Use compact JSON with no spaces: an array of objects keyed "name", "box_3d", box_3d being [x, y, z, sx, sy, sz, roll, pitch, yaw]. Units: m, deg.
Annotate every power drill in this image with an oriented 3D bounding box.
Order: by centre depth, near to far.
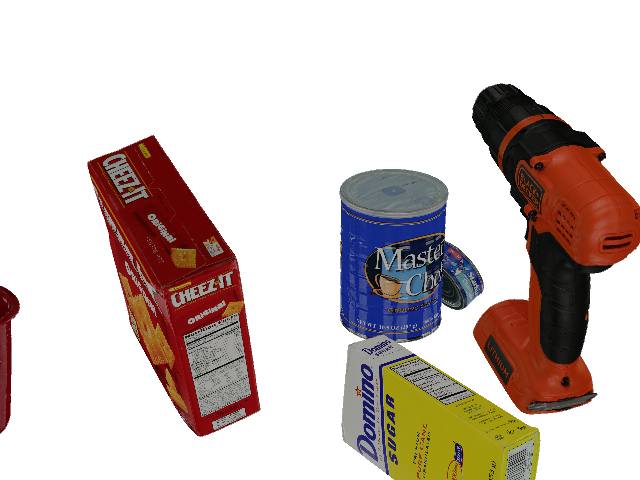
[{"name":"power drill","box_3d":[0.143,0.007,0.714,0.057,0.188,0.184,-9,35,-11]}]

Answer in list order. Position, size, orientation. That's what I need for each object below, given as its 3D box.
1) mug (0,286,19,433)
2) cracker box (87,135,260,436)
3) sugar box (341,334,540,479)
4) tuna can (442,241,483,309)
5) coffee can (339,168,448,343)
[{"name":"mug","box_3d":[-0.237,0.079,0.634,0.093,0.081,0.117,20,24,36]},{"name":"cracker box","box_3d":[-0.126,0.044,0.920,0.072,0.214,0.164,-24,51,-17]},{"name":"sugar box","box_3d":[0.086,0.150,0.818,0.048,0.093,0.176,-14,27,-37]},{"name":"tuna can","box_3d":[0.154,0.042,1.290,0.033,0.086,0.086,-40,15,-19]},{"name":"coffee can","box_3d":[0.070,0.014,1.039,0.103,0.140,0.103,0,26,0]}]
